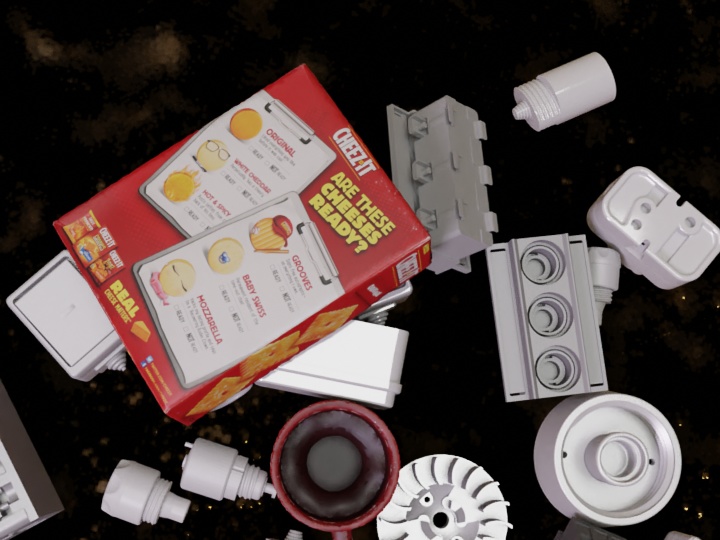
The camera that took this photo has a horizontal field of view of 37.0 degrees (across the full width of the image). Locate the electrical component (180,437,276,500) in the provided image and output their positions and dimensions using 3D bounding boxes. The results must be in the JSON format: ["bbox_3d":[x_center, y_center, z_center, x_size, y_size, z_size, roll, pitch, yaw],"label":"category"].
[{"bbox_3d":[-0.100,0.156,0.820,0.078,0.040,0.040,18,81,-1],"label":"electrical component"}]

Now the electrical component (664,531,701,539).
[{"bbox_3d":[0.243,0.255,0.815,0.062,0.061,0.096,36,81,2],"label":"electrical component"}]

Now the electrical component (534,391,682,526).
[{"bbox_3d":[0.194,0.145,0.830,0.108,0.060,0.108,1,81,-4],"label":"electrical component"}]

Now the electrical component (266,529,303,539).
[{"bbox_3d":[-0.057,0.236,0.809,0.043,0.043,0.081,13,80,-1],"label":"electrical component"}]

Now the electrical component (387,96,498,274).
[{"bbox_3d":[0.063,-0.067,0.832,0.079,0.063,0.121,19,57,-42],"label":"electrical component"}]

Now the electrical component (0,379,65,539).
[{"bbox_3d":[-0.287,0.126,0.788,0.062,0.089,0.150,-28,84,-7],"label":"electrical component"}]

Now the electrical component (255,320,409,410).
[{"bbox_3d":[-0.024,0.068,0.819,0.113,0.078,0.057,11,80,-1],"label":"electrical component"}]

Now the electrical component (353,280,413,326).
[{"bbox_3d":[0.000,0.000,0.840,0.062,0.061,0.096,-22,83,-7],"label":"electrical component"}]

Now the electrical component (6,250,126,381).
[{"bbox_3d":[-0.213,0.040,0.820,0.062,0.061,0.096,-42,86,-9],"label":"electrical component"}]

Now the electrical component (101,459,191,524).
[{"bbox_3d":[-0.160,0.172,0.812,0.062,0.043,0.043,21,81,-2],"label":"electrical component"}]

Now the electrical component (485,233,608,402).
[{"bbox_3d":[0.143,0.039,0.842,0.079,0.063,0.121,-6,82,-4],"label":"electrical component"}]

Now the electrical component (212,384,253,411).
[{"bbox_3d":[-0.114,0.075,0.830,0.066,0.048,0.055,-30,77,-8],"label":"electrical component"}]

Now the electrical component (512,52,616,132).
[{"bbox_3d":[0.163,-0.143,0.881,0.081,0.043,0.043,-24,83,-7],"label":"electrical component"}]

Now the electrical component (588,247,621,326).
[{"bbox_3d":[0.190,0.014,0.863,0.035,0.035,0.061,6,83,-3],"label":"electrical component"}]

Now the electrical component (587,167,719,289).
[{"bbox_3d":[0.233,-0.032,0.860,0.095,0.059,0.053,41,81,3],"label":"electrical component"}]
